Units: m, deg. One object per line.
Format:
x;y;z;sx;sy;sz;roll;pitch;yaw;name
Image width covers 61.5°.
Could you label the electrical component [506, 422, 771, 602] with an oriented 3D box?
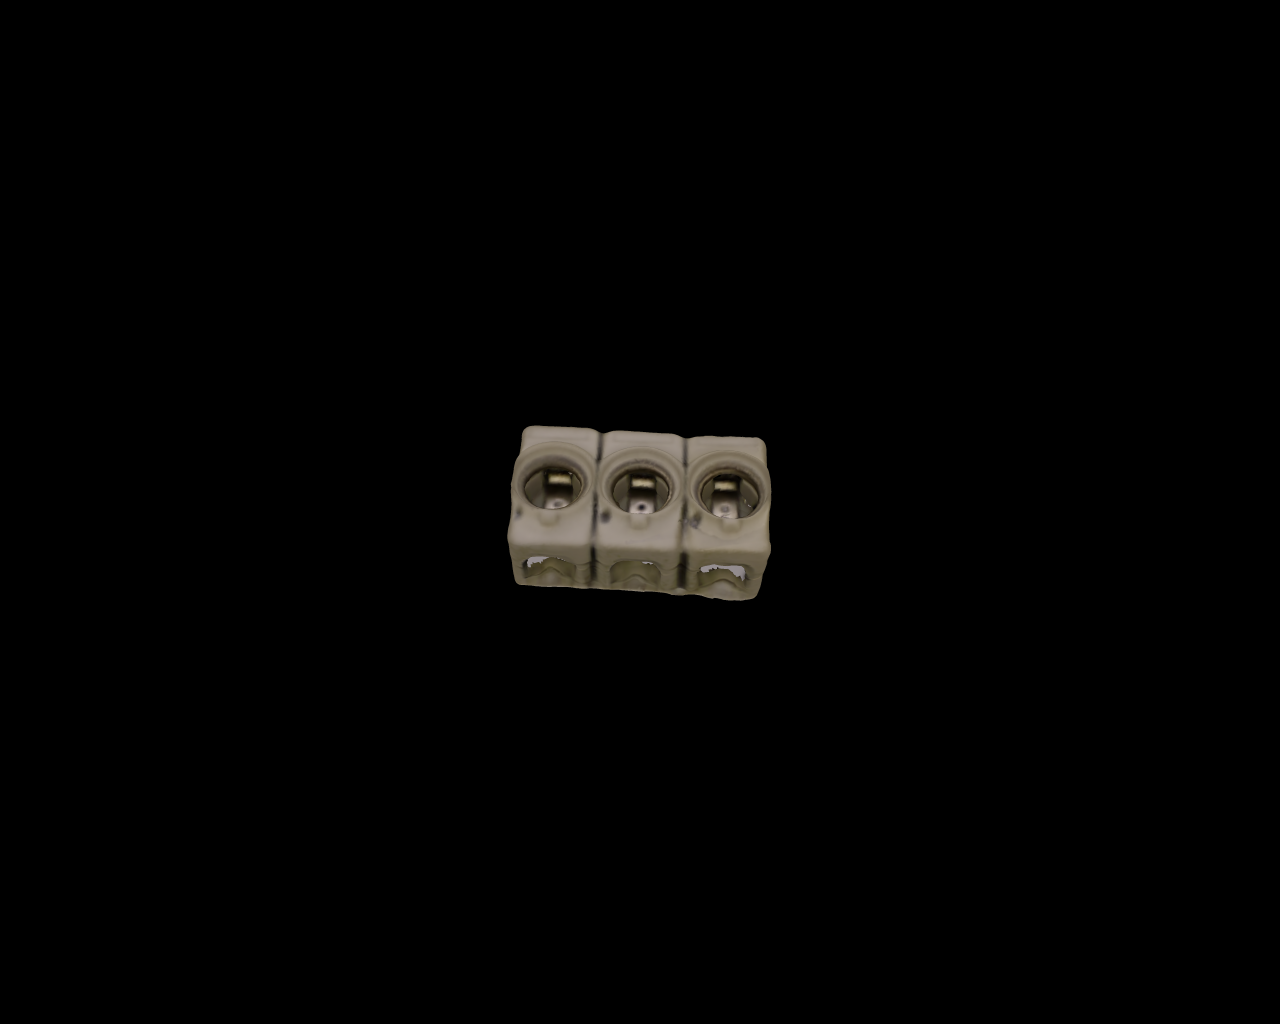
0.001;-0.003;0.650;0.150;0.090;0.061;3;-34;2;electrical component
